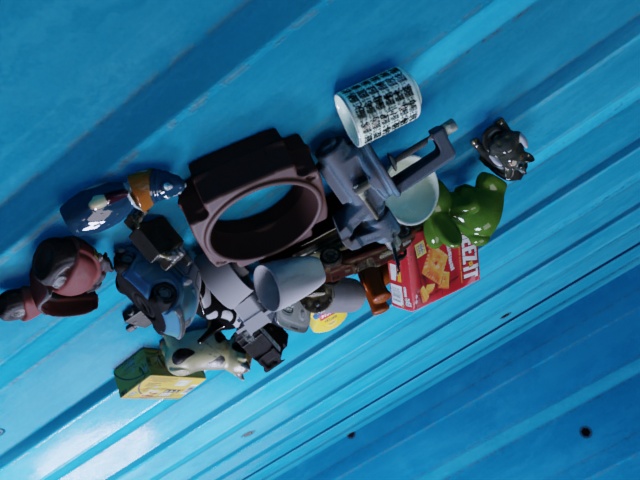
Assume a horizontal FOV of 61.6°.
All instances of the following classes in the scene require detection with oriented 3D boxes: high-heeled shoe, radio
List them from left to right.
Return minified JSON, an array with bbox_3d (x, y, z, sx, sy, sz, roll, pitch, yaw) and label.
[{"bbox_3d":[-0.188,0.086,0.979,0.145,0.086,0.248,-44,148,-38],"label":"high-heeled shoe"},{"bbox_3d":[-0.002,-0.003,0.969,0.230,0.073,0.131,-28,151,1],"label":"radio"}]

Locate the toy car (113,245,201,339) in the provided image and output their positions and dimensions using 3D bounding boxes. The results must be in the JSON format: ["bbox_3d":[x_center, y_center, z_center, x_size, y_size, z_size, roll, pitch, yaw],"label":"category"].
[{"bbox_3d":[-0.238,0.066,0.824,0.103,0.162,0.109,-38,160,-35],"label":"toy car"}]

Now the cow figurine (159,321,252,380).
[{"bbox_3d":[-0.221,0.233,1.109,0.195,0.127,0.085,-5,147,-31],"label":"cow figurine"}]

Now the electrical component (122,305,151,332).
[{"bbox_3d":[-0.324,0.136,0.973,0.094,0.021,0.063,-33,150,11],"label":"electrical component"}]

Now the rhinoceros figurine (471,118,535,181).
[{"bbox_3d":[0.335,-0.155,0.976,0.073,0.112,0.190,-34,159,15],"label":"rhinoceros figurine"}]

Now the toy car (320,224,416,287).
[{"bbox_3d":[0.085,0.029,0.967,0.202,0.053,0.089,-19,147,-12],"label":"toy car"}]

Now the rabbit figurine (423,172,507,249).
[{"bbox_3d":[0.248,-0.059,1.033,0.170,0.159,0.121,16,172,-16],"label":"rabbit figurine"}]

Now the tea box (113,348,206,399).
[{"bbox_3d":[-0.342,0.291,1.159,0.098,0.068,0.169,-37,149,15],"label":"tea box"}]

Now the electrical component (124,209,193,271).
[{"bbox_3d":[-0.229,-0.002,0.764,0.045,0.102,0.078,-41,173,30],"label":"electrical component"}]

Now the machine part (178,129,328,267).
[{"bbox_3d":[-0.095,-0.053,0.800,0.201,0.087,0.201,-24,149,-6],"label":"machine part"}]

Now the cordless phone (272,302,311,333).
[{"bbox_3d":[-0.033,0.097,1.115,0.184,0.089,0.146,-51,148,3],"label":"cordless phone"}]

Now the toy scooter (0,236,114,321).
[{"bbox_3d":[-0.360,0.064,0.774,0.184,0.075,0.135,-39,149,24],"label":"toy scooter"}]

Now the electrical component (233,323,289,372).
[{"bbox_3d":[-0.121,0.193,1.121,0.058,0.114,0.134,-34,-165,11],"label":"electrical component"}]

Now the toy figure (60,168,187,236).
[{"bbox_3d":[-0.251,-0.055,0.693,0.154,0.064,0.057,-26,114,-13],"label":"toy figure"}]

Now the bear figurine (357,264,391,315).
[{"bbox_3d":[0.185,0.067,1.192,0.196,0.132,0.120,-17,154,-6],"label":"bear figurine"}]

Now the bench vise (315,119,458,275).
[{"bbox_3d":[0.114,-0.093,0.829,0.241,0.129,0.223,-33,108,8],"label":"bench vise"}]

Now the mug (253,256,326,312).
[{"bbox_3d":[-0.050,0.070,0.902,0.107,0.081,0.109,-16,168,-32],"label":"mug"}]

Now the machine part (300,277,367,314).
[{"bbox_3d":[0.029,0.110,1.088,0.079,0.079,0.243,-38,160,17],"label":"machine part"}]
